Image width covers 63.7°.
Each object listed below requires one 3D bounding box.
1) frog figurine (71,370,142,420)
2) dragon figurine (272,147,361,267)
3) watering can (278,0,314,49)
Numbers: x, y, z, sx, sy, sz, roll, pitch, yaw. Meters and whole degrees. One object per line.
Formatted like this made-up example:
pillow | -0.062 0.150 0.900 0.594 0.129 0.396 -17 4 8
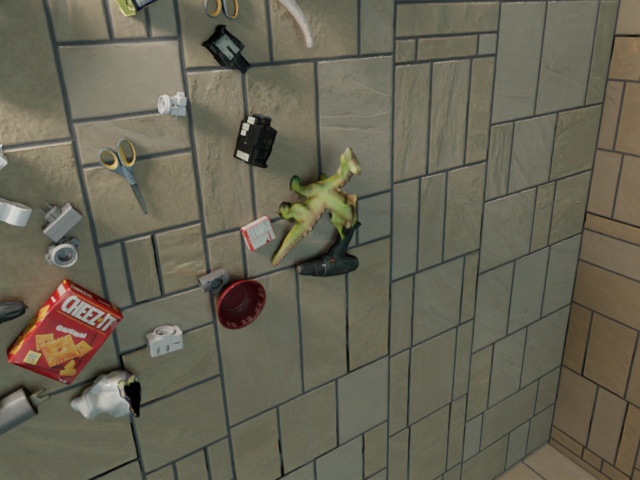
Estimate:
frog figurine | -0.565 0.418 1.371 0.159 0.126 0.134 -13 131 9
dragon figurine | 0.005 -0.075 1.488 0.121 0.245 0.409 18 94 -43
watering can | -0.089 -0.661 1.290 0.225 0.105 0.342 -10 112 -31
